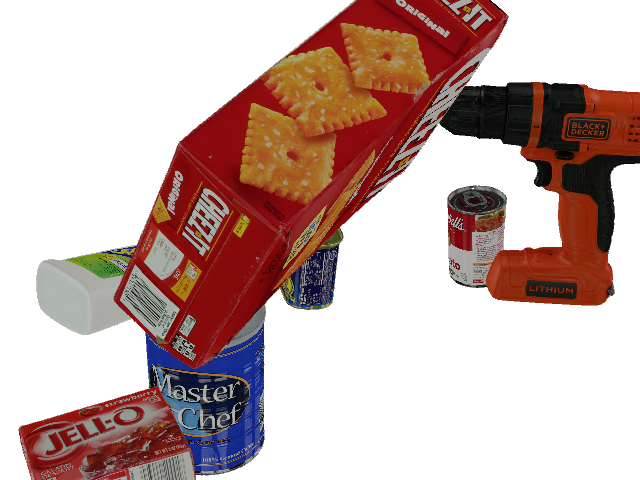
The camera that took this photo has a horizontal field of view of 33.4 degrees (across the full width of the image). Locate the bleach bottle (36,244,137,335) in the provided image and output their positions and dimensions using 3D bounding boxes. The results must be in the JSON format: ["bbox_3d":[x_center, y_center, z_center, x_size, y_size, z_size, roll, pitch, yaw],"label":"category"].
[{"bbox_3d":[-0.191,0.036,1.222,0.103,0.068,0.250,23,28,36],"label":"bleach bottle"}]

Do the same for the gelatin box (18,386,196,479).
[{"bbox_3d":[-0.126,0.125,0.626,0.089,0.030,0.073,-14,27,-18],"label":"gelatin box"}]

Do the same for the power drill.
[{"bbox_3d":[0.183,-0.040,0.881,0.184,0.188,0.057,4,29,6],"label":"power drill"}]

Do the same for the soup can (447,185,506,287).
[{"bbox_3d":[0.184,-0.005,1.252,0.068,0.102,0.068,-4,30,2],"label":"soup can"}]

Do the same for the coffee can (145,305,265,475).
[{"bbox_3d":[-0.099,0.117,0.928,0.103,0.140,0.103,1,31,-1],"label":"coffee can"}]

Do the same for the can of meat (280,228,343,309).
[{"bbox_3d":[-0.017,0.010,1.104,0.057,0.084,0.102,-4,35,-14],"label":"can of meat"}]

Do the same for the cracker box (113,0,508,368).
[{"bbox_3d":[-0.005,-0.043,0.587,0.213,0.072,0.164,-44,-7,-36],"label":"cracker box"}]
